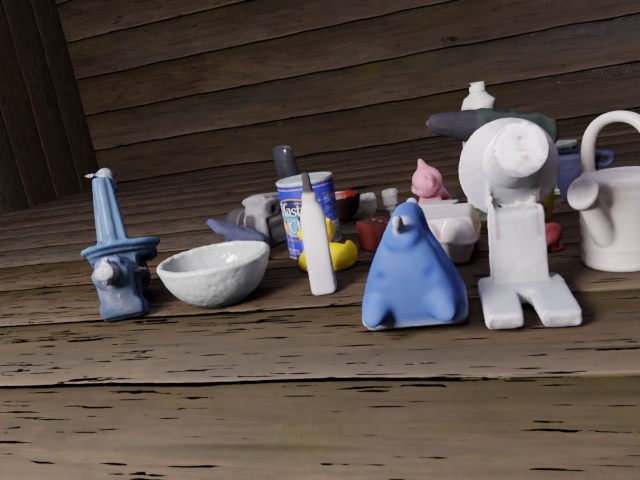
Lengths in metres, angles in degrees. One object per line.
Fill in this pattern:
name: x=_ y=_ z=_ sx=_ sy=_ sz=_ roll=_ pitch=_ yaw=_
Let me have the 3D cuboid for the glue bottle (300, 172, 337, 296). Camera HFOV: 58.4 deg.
glue bottle: x=-0.007 y=-0.012 z=0.824 sx=0.037 sy=0.173 sz=0.078 roll=-9 pitch=14 yaw=3

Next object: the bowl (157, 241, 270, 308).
bowl: x=-0.152 y=0.057 z=0.854 sx=0.167 sy=0.075 sz=0.167 roll=-9 pitch=13 yaw=2

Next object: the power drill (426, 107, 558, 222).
power drill: x=0.323 y=-0.145 z=1.066 sx=0.229 sy=0.208 sz=0.076 roll=-7 pitch=14 yaw=10

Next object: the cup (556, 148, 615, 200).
cup: x=0.504 y=-0.126 z=1.102 sx=0.117 sy=0.095 sz=0.092 roll=-3 pitch=15 yaw=26

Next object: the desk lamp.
desk lamp: x=0.228 y=-0.033 z=0.659 sx=0.117 sy=0.214 sz=0.203 roll=-7 pitch=14 yaw=12

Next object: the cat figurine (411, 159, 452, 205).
cat figurine: x=0.231 y=-0.116 z=1.205 sx=0.067 sy=0.118 sz=0.128 roll=-3 pitch=15 yaw=27

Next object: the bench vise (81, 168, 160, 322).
bench vise: x=-0.305 y=0.000 z=0.882 sx=0.122 sy=0.220 sz=0.206 roll=-16 pitch=15 yaw=-24

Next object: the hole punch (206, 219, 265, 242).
hole punch: x=-0.155 y=-0.003 z=1.067 sx=0.101 sy=0.091 sz=0.108 roll=-15 pitch=14 yaw=-19

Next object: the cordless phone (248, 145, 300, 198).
cordless phone: x=-0.100 y=-0.122 z=1.317 sx=0.147 sy=0.185 sz=0.094 roll=-3 pitch=15 yaw=25

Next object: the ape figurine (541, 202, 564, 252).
ape figurine: x=0.311 y=-0.028 z=0.839 sx=0.076 sy=0.092 sz=0.078 roll=-10 pitch=14 yaw=1

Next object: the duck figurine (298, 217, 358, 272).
duck figurine: x=0.009 y=0.003 z=0.938 sx=0.104 sy=0.086 sz=0.078 roll=-2 pitch=16 yaw=29

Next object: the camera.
camera: x=-0.127 y=-0.047 z=1.209 sx=0.136 sy=0.101 sz=0.143 roll=1 pitch=17 yaw=39

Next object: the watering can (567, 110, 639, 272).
watering can: x=0.376 y=-0.063 z=0.719 sx=0.100 sy=0.194 sz=0.173 roll=-1 pitch=16 yaw=32

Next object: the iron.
iron: x=0.114 y=0.014 z=0.700 sx=0.118 sy=0.141 sz=0.258 roll=-6 pitch=14 yaw=14

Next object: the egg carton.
egg carton: x=0.198 y=-0.011 z=0.901 sx=0.107 sy=0.069 sz=0.150 roll=-5 pitch=14 yaw=17
